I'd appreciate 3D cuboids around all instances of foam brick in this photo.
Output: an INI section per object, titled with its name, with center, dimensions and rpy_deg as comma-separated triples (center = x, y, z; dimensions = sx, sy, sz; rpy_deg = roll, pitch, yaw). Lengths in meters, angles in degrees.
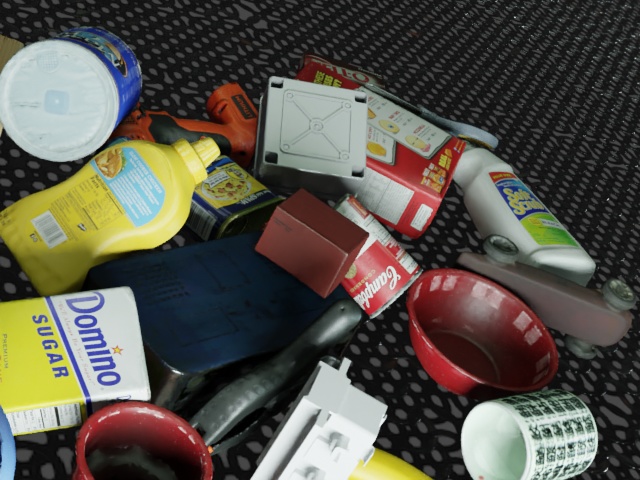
[foam brick]
center = -0.006, 0.001, 0.930
dimensions = 0.078, 0.053, 0.051
rpy_deg = 35, 32, 10

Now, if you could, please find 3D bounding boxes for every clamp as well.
[clamp]
center = -0.037, 0.120, 0.848
dimensions = 0.171, 0.120, 0.039
rpy_deg = -34, 61, -14

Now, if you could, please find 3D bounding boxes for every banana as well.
[banana]
center = 0.073, 0.213, 0.844
dimensions = 0.198, 0.037, 0.069
rpy_deg = 39, 36, 18

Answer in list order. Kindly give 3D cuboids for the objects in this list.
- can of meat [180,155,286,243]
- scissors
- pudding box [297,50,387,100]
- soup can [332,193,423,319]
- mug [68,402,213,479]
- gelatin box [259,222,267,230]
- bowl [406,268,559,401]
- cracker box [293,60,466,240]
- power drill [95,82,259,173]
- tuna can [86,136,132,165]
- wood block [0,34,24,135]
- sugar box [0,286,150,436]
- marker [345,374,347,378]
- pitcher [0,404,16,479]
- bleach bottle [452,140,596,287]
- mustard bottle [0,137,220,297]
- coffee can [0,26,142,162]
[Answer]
[can of meat]
center = -0.096, -0.033, 1.041
dimensions = 0.084, 0.057, 0.101
rpy_deg = 39, 35, 21
[scissors]
center = 0.147, -0.149, 1.313
dimensions = 0.096, 0.016, 0.201
rpy_deg = 16, -5, 40
[pudding box]
center = 0.026, -0.191, 1.349
dimensions = 0.113, 0.039, 0.090
rpy_deg = 18, 35, -13
[soup can]
center = 0.038, 0.014, 1.006
dimensions = 0.102, 0.069, 0.068
rpy_deg = 47, 35, 0
[mug]
center = -0.133, 0.176, 0.712
dimensions = 0.093, 0.082, 0.117
rpy_deg = 28, 33, 2
[gelatin box]
center = -0.012, 0.016, 1.041
dimensions = 0.073, 0.030, 0.089
rpy_deg = -22, 69, -50
[bowl]
center = 0.145, 0.101, 1.026
dimensions = 0.162, 0.055, 0.162
rpy_deg = 18, 35, -13
[cracker box]
center = 0.048, -0.105, 1.221
dimensions = 0.213, 0.072, 0.164
rpy_deg = 28, 33, 2
[power drill]
center = -0.162, -0.130, 1.127
dimensions = 0.187, 0.057, 0.184
rpy_deg = -6, 49, -35
[tuna can]
center = -0.188, -0.052, 0.977
dimensions = 0.034, 0.086, 0.086
rpy_deg = 33, 34, 11
[wood block]
center = -0.329, -0.104, 0.946
dimensions = 0.090, 0.090, 0.206
rpy_deg = 16, 35, -18
[sugar box]
center = -0.213, 0.089, 0.751
dimensions = 0.176, 0.048, 0.093
rpy_deg = -9, 54, -11
[marker]
center = 0.012, 0.140, 0.886
dimensions = 0.020, 0.020, 0.121
rpy_deg = 24, 16, -5
[pitcher]
center = -0.248, 0.161, 0.605
dimensions = 0.243, 0.149, 0.144
rpy_deg = 45, 38, 19
[bleach bottle]
center = 0.215, -0.034, 1.250
dimensions = 0.102, 0.068, 0.251
rpy_deg = 4, 38, -32
[mustard bottle]
center = -0.168, -0.030, 0.897
dimensions = 0.191, 0.058, 0.096
rpy_deg = -34, 65, -11
[coffee can]
center = -0.221, -0.135, 0.958
dimensions = 0.102, 0.103, 0.140
rpy_deg = 23, 15, -7
